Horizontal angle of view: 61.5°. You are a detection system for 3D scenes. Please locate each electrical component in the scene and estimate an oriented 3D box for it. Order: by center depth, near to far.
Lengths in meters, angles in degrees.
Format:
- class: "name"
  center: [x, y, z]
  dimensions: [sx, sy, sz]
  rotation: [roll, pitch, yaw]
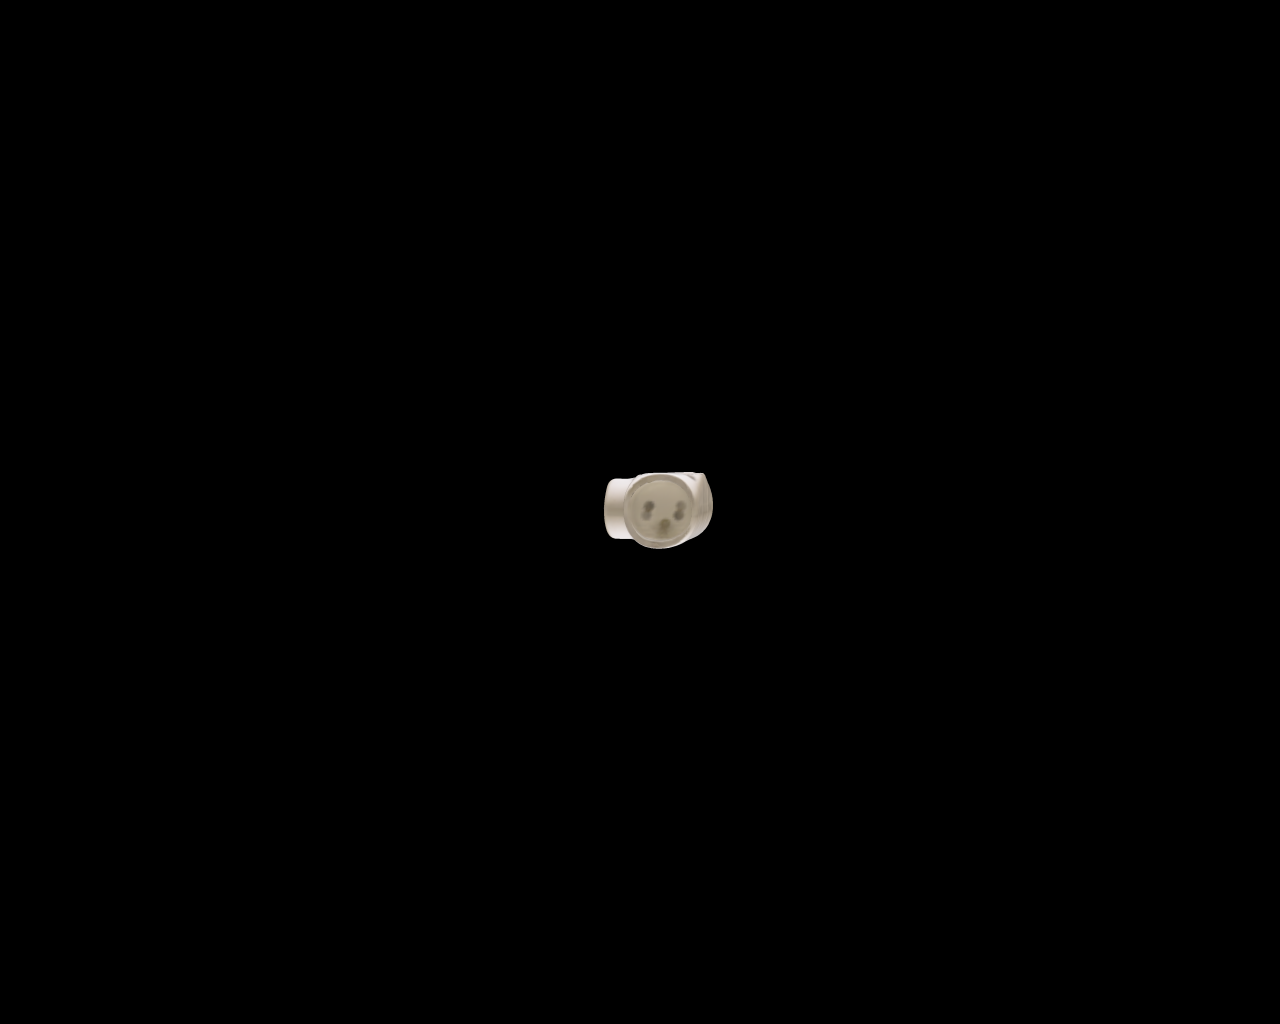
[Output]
- class: "electrical component"
  center: [0.001, -0.003, 0.650]
  dimensions: [0.079, 0.044, 0.077]
  rotation: [1, 3, 11]
